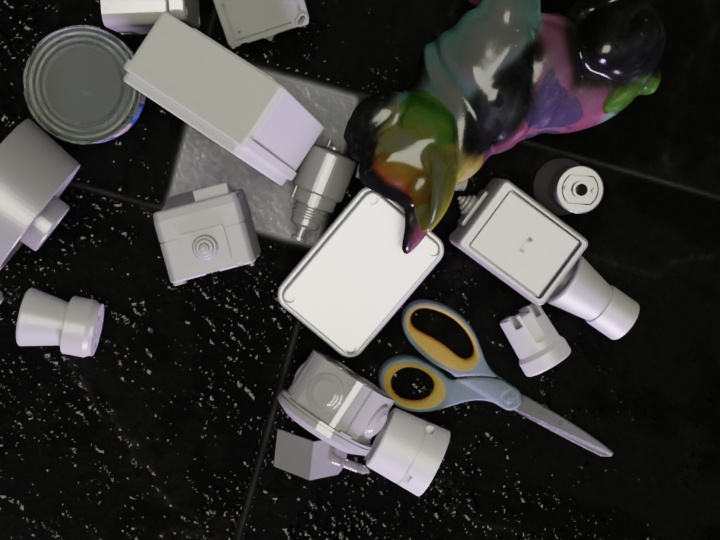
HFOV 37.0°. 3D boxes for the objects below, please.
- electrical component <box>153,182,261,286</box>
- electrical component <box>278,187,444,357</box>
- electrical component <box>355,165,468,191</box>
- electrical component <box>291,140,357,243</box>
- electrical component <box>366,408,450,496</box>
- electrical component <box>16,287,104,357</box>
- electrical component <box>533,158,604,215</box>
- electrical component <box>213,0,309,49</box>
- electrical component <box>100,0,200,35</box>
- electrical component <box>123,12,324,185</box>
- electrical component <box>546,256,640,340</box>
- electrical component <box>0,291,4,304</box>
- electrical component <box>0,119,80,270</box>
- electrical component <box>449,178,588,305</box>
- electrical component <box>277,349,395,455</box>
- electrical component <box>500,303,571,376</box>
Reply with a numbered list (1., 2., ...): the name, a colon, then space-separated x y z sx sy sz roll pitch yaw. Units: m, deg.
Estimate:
1. electrical component: -0.111 -0.028 0.780 0.062 0.096 0.061 -15 96 -1
2. electrical component: 0.000 0.000 0.808 0.078 0.057 0.113 40 93 -6
3. electrical component: 0.042 -0.077 0.808 0.081 0.043 0.043 19 95 -5
4. electrical component: -0.032 -0.059 0.808 0.040 0.040 0.078 22 95 -5
5. electrical component: 0.036 0.138 0.827 0.047 0.055 0.055 27 95 -1
6. electrical component: -0.225 0.040 0.808 0.055 0.045 0.045 11 96 -4
7. electrical component: 0.158 -0.061 0.804 0.044 0.065 0.044 0 96 -2
8. electrical component: -0.078 -0.209 0.771 0.062 0.061 0.096 -19 135 -3
9. electrical component: -0.150 -0.227 0.765 0.057 0.078 0.113 -2 97 1
10. electrical component: -0.093 -0.117 0.752 0.109 0.109 0.056 34 91 14
11. electrical component: 0.182 0.024 0.828 0.065 0.044 0.044 34 94 -10
12. electrical component: -0.302 0.039 0.807 0.044 0.044 0.065 29 99 -5
13. electrical component: -0.245 -0.047 0.769 0.060 0.108 0.108 38 93 -12
14. electrical component: 0.114 -0.026 0.808 0.096 0.061 0.061 36 94 -6
15. electrical component: -0.017 0.100 0.808 0.080 0.080 0.051 33 89 -6
16. electrical component: 0.134 0.053 0.829 0.040 0.040 0.046 -31 91 1
